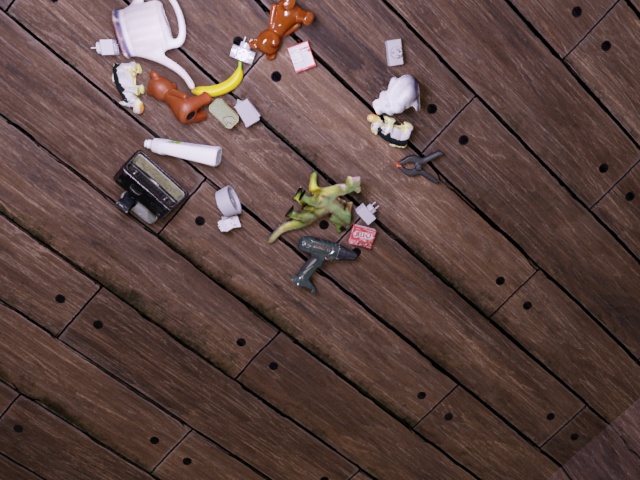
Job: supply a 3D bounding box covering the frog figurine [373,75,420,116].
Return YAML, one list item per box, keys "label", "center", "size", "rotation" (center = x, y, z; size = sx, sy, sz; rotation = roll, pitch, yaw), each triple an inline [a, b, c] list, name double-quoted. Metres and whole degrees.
- label: "frog figurine"
  center: [0.258, -0.493, 1.755]
  size: [0.159, 0.121, 0.139]
  rotation: [-5, 75, 6]

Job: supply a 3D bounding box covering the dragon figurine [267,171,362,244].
- label: "dragon figurine"
  center: [0.006, -0.094, 1.862]
  size: [0.241, 0.125, 0.403]
  rotation: [28, 119, -18]

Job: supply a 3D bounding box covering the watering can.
- label: "watering can"
  center: [-0.531, -0.632, 1.640]
  size: [0.224, 0.104, 0.347]
  rotation: [-14, 93, -1]
